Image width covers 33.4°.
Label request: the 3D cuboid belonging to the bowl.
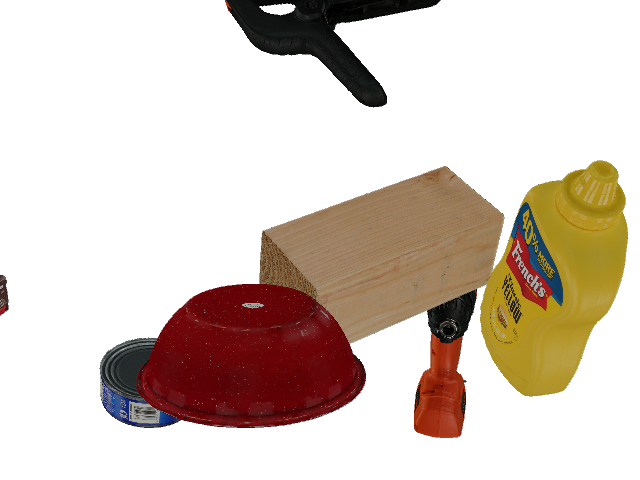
[{"bbox_3d":[-0.048,0.070,0.743,0.162,0.055,0.162,0,17,0],"label":"bowl"}]

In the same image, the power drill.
[{"bbox_3d":[0.135,0.113,1.139,0.057,0.188,0.184,8,24,8],"label":"power drill"}]

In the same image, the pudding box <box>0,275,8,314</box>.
[{"bbox_3d":[-0.334,0.052,0.893,0.114,0.039,0.089,10,26,20],"label":"pudding box"}]

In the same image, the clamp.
[{"bbox_3d":[0.007,-0.178,0.827,0.172,0.120,0.039,29,-27,20],"label":"clamp"}]

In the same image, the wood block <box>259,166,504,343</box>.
[{"bbox_3d":[0.055,0.017,0.977,0.205,0.090,0.091,-21,46,-28],"label":"wood block"}]

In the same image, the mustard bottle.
[{"bbox_3d":[0.158,0.017,0.710,0.058,0.096,0.192,-5,-37,-12],"label":"mustard bottle"}]

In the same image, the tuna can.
[{"bbox_3d":[-0.146,0.122,0.917,0.086,0.034,0.086,5,30,-3],"label":"tuna can"}]
